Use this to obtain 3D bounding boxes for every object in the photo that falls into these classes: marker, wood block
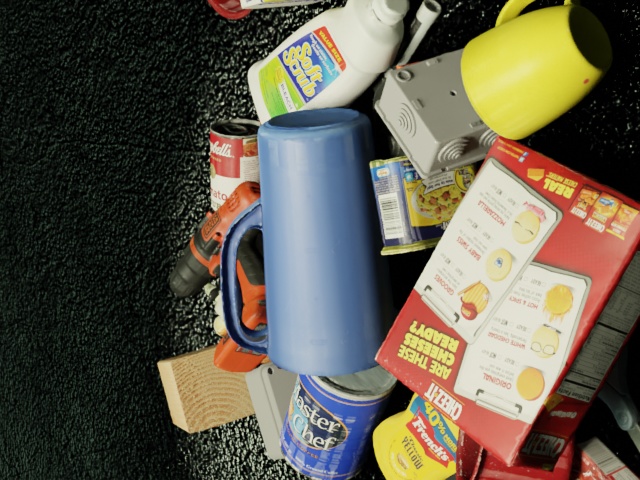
[{"bbox_3d":[0.079,-0.177,1.002,0.020,0.020,0.121,62,144,23],"label":"marker"},{"bbox_3d":[-0.146,0.185,1.358,0.206,0.090,0.091,151,103,-76],"label":"wood block"}]

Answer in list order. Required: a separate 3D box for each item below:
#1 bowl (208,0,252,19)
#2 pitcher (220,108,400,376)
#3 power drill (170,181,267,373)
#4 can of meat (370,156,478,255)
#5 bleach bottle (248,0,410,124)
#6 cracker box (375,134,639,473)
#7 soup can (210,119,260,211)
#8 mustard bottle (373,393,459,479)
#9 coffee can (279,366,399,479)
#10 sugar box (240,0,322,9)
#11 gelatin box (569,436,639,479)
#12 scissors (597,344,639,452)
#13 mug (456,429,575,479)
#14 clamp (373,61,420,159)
[{"bbox_3d":[-0.079,-0.323,1.158,0.162,0.055,0.162,26,123,51],"label":"bowl"},{"bbox_3d":[-0.007,0.001,1.034,0.145,0.148,0.243,13,115,44],"label":"pitcher"},{"bbox_3d":[-0.102,0.052,1.196,0.185,0.057,0.188,-50,44,32],"label":"power drill"},{"bbox_3d":[0.098,-0.036,0.949,0.058,0.101,0.084,-7,93,61],"label":"can of meat"},{"bbox_3d":[0.011,-0.182,1.046,0.251,0.068,0.102,-35,69,59],"label":"bleach bottle"},{"bbox_3d":[0.161,0.047,0.834,0.164,0.072,0.214,36,102,46],"label":"cracker box"},{"bbox_3d":[-0.095,-0.085,1.259,0.069,0.068,0.102,32,127,48],"label":"soup can"},{"bbox_3d":[0.122,0.185,1.031,0.096,0.058,0.192,61,144,20],"label":"mustard bottle"},{"bbox_3d":[0.019,0.176,1.144,0.103,0.102,0.140,50,139,36],"label":"coffee can"},{"bbox_3d":[0.003,-0.256,1.023,0.177,0.093,0.048,-1,99,58],"label":"sugar box"},{"bbox_3d":[0.239,0.221,0.889,0.089,0.030,0.073,47,137,39],"label":"gelatin box"},{"bbox_3d":[0.237,0.140,0.878,0.096,0.016,0.202,-22,83,59],"label":"scissors"},{"bbox_3d":[0.165,0.181,0.922,0.117,0.081,0.093,106,174,-60],"label":"mug"},{"bbox_3d":[0.071,-0.095,1.028,0.120,0.039,0.171,31,129,42],"label":"clamp"}]
